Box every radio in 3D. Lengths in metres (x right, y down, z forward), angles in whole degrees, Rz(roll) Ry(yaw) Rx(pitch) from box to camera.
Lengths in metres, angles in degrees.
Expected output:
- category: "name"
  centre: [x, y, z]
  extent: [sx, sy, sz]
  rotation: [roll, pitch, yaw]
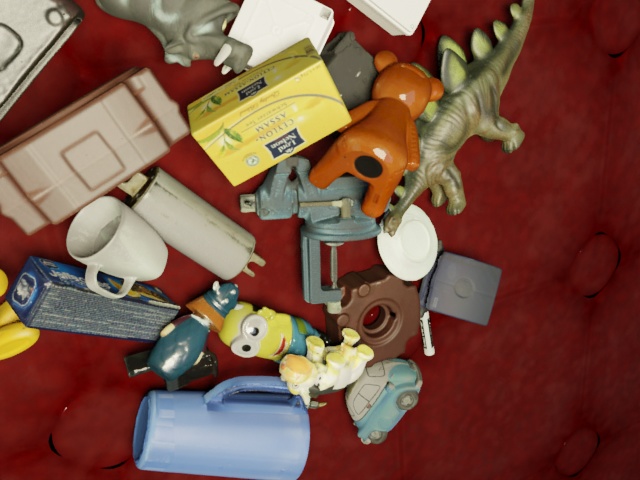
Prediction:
- category: "radio"
  centre: [-0.343, -0.176, 0.556]
  extent: [0.073, 0.131, 0.229]
  rotation: [38, 88, -28]

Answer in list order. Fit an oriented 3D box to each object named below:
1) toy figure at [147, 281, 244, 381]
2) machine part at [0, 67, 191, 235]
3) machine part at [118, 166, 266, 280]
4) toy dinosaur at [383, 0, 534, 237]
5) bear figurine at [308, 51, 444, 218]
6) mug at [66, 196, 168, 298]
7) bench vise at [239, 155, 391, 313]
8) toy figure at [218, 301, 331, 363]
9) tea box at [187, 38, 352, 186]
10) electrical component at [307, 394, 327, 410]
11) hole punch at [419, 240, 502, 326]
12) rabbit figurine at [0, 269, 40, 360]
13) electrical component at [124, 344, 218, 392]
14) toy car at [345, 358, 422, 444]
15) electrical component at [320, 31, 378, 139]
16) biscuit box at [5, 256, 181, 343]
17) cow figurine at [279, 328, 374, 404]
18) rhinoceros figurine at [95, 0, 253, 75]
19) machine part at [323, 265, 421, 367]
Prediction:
- category: "toy figure"
  centre: [-0.169, 0.117, 0.731]
  extent: [0.154, 0.058, 0.064]
  rotation: [-52, 146, -28]
- category: "machine part"
  centre: [-0.253, -0.105, 0.582]
  extent: [0.201, 0.202, 0.087]
  rotation: [-36, 114, -10]
- category: "machine part"
  centre: [-0.173, -0.019, 0.720]
  extent: [0.243, 0.079, 0.079]
  rotation: [37, 89, -30]
- category: "toy dinosaur"
  centre: [0.224, -0.207, 0.835]
  extent: [0.198, 0.105, 0.471]
  rotation: [39, 83, -26]
- category: "bear figurine"
  centre: [0.081, -0.150, 0.720]
  extent: [0.120, 0.132, 0.196]
  rotation: [27, 52, -6]
- category: "mug"
  centre: [-0.234, 0.018, 0.643]
  extent: [0.081, 0.109, 0.107]
  rotation: [-13, 151, 21]
- category: "bench vise"
  centre: [-0.005, -0.005, 0.784]
  extent: [0.224, 0.129, 0.240]
  rotation: [-7, 105, -20]
- category: "toy figure"
  centre: [-0.072, 0.146, 0.821]
  extent: [0.180, 0.089, 0.082]
  rotation: [20, 77, -39]
- category: "tea box"
  centre: [-0.061, -0.151, 0.643]
  extent: [0.170, 0.068, 0.098]
  rotation: [-29, 136, 8]
- category: "electrical component"
  centre: [-0.005, 0.232, 0.899]
  extent: [0.102, 0.045, 0.078]
  rotation: [-45, 121, -6]
- category: "hole punch"
  centre: [0.243, 0.083, 0.935]
  extent: [0.116, 0.092, 0.142]
  rotation: [17, 89, -26]
- category: "rabbit figurine"
  centre: [-0.427, 0.102, 0.636]
  extent: [0.162, 0.122, 0.173]
  rotation: [-8, 124, -33]
- category: "electrical component"
  centre: [-0.210, 0.171, 0.759]
  extent: [0.119, 0.075, 0.047]
  rotation: [-18, 144, -23]
- category: "toy car"
  centre: [0.098, 0.266, 0.937]
  extent: [0.103, 0.109, 0.161]
  rotation: [35, 102, -8]
- category: "electrical component"
  centre: [0.041, -0.210, 0.771]
  extent: [0.134, 0.058, 0.115]
  rotation: [39, 89, -29]
- category: "biscuit box"
  centre: [-0.274, 0.079, 0.669]
  extent: [0.063, 0.059, 0.202]
  rotation: [-58, 147, 2]
- category: "cow figurine"
  centre: [-0.002, 0.195, 0.796]
  extent: [0.167, 0.068, 0.098]
  rotation: [-4, 126, -45]
- category: "rhinoceros figurine"
  centre: [-0.164, -0.261, 0.617]
  extent: [0.190, 0.073, 0.112]
  rotation: [26, 94, -7]
- category: "machine part"
  centre: [0.091, 0.130, 0.907]
  extent: [0.179, 0.056, 0.179]
  rotation: [-9, 111, -24]
